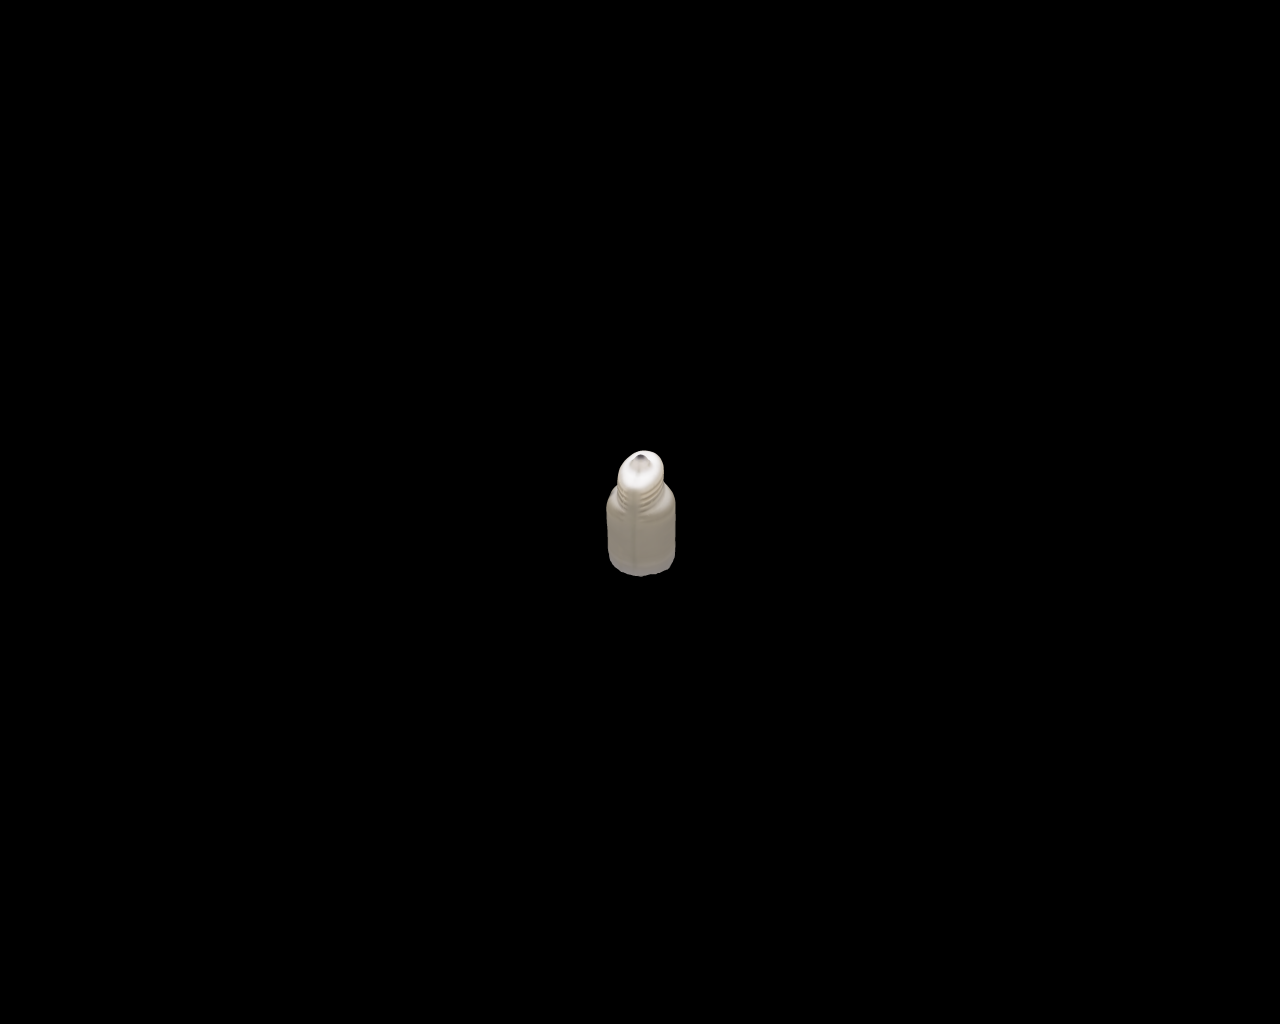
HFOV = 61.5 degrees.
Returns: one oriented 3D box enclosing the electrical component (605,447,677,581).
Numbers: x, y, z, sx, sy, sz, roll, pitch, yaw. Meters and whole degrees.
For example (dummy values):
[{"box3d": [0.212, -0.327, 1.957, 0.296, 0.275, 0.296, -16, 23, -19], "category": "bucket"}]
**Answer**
[{"box3d": [0.001, -0.003, 0.650, 0.043, 0.080, 0.043, 0, 39, 0], "category": "electrical component"}]
